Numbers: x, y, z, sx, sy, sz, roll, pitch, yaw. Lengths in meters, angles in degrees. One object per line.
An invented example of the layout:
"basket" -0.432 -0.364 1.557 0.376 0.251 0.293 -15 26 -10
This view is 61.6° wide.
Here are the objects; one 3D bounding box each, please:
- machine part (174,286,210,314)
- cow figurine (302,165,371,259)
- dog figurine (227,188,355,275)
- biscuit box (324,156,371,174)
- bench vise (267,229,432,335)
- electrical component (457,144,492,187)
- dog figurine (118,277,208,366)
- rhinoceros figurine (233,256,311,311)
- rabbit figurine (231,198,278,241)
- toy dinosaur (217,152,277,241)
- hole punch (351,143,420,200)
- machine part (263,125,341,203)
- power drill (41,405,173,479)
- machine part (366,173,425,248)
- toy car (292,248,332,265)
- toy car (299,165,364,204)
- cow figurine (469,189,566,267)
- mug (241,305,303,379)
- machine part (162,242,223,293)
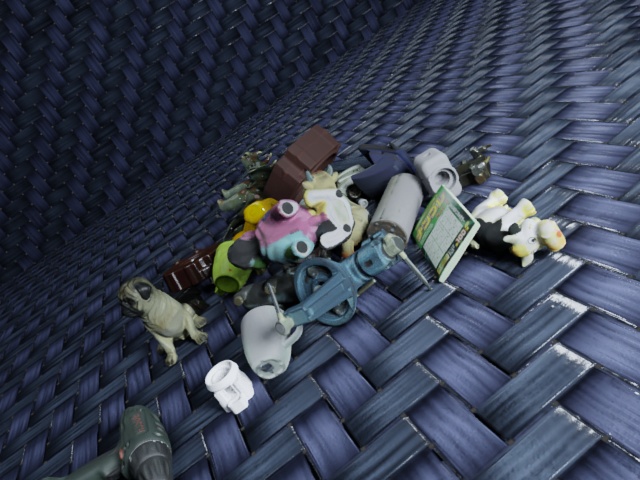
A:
"machine part" -0.306 0.142 1.250 0.084 0.039 0.139 -34 20 -23
"cow figurine" 0.026 -0.063 1.052 0.085 0.127 0.195 -17 37 -27
"dog figurine" -0.062 -0.005 0.972 0.191 0.108 0.219 -20 -4 -35
"biscuit box" 0.091 -0.163 1.319 0.203 0.059 0.063 0 39 52
"bench vise" 0.027 0.074 0.840 0.224 0.128 0.240 -21 8 43
"electrical component" 0.300 -0.144 1.041 0.078 0.045 0.102 -15 29 32
"dog figurine" -0.332 0.137 1.099 0.121 0.190 0.172 -40 23 -17
"rhinoceros figurine" -0.073 0.095 1.018 0.190 0.073 0.112 -23 14 24
"rabbit figurine" -0.156 -0.021 1.293 0.173 0.122 0.162 -46 17 17
"toy dinosaur" -0.175 -0.117 1.502 0.192 0.131 0.405 -29 30 9
"hole punch" 0.139 -0.142 1.145 0.116 0.142 0.092 7 70 37
"machine part" -0.044 -0.182 1.391 0.201 0.087 0.201 -46 -7 -36
"power drill" -0.318 0.353 0.802 0.207 0.086 0.232 -39 23 -6
"machine part" 0.147 -0.054 1.017 0.079 0.079 0.243 -17 28 32
"toy car" -0.002 -0.003 1.133 0.089 0.053 0.202 0 36 17
"toy car" 0.024 -0.100 1.238 0.202 0.056 0.074 -31 27 12
"cow figurine" 0.275 -0.010 0.785 0.098 0.068 0.167 -38 20 1
"mug" -0.075 0.167 0.874 0.110 0.080 0.107 -25 35 9
"machine part" -0.301 0.064 1.326 0.179 0.056 0.179 -25 12 6
